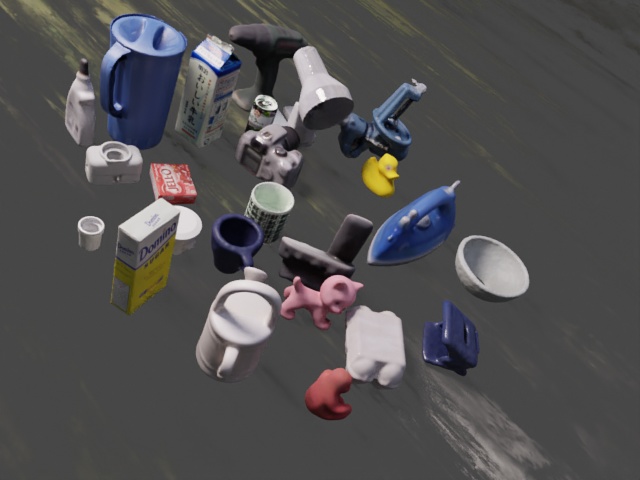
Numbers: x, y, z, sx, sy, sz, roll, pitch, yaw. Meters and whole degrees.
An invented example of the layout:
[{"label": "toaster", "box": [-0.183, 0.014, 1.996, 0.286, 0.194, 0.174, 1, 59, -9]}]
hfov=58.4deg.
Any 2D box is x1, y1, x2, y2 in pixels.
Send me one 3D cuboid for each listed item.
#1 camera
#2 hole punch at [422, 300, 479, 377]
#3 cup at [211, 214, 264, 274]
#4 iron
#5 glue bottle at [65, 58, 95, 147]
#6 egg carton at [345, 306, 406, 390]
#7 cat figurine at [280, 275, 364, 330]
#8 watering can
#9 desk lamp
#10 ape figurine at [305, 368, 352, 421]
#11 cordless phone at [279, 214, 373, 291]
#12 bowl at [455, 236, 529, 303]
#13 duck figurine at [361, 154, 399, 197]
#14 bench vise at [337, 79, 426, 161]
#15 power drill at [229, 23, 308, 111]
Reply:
[{"label": "camera", "box": [-0.087, -0.197, 1.241, 0.143, 0.100, 0.137, 37, 44, 11]}, {"label": "hole punch", "box": [0.251, 0.179, 1.058, 0.101, 0.091, 0.108, 21, 43, -7]}, {"label": "cup", "box": [-0.148, 0.025, 1.003, 0.092, 0.095, 0.117, -5, 52, -30]}, {"label": "iron", "box": [0.205, -0.041, 1.208, 0.118, 0.141, 0.259, 44, 45, 17]}, {"label": "glue bottle", "box": [-0.445, -0.263, 1.073, 0.037, 0.173, 0.078, -18, 59, -37]}, {"label": "egg carton", "box": [0.092, 0.185, 0.989, 0.107, 0.069, 0.150, 14, 45, -14]}, {"label": "cat figurine", "box": [0.006, 0.095, 0.997, 0.128, 0.117, 0.067, 17, 44, -11]}, {"label": "watering can", "box": [-0.119, 0.117, 0.858, 0.101, 0.194, 0.172, 3, 48, -24]}, {"label": "desk lamp", "box": [-0.030, -0.310, 1.294, 0.118, 0.213, 0.203, -9, 54, -33]}, {"label": "ape figurine", "box": [0.021, 0.233, 0.891, 0.076, 0.092, 0.077, 8, 46, -19]}, {"label": "cordless phone", "box": [0.010, 0.004, 1.036, 0.148, 0.185, 0.094, 20, 43, -8]}, {"label": "bowl", "box": [0.353, 0.074, 1.221, 0.168, 0.074, 0.167, 14, 45, -14]}, {"label": "duck figurine", "box": [0.147, -0.163, 1.336, 0.078, 0.086, 0.104, -10, 54, -33]}, {"label": "bench vise", "box": [0.149, -0.279, 1.350, 0.208, 0.219, 0.121, -8, 53, -32]}, {"label": "power drill", "box": [-0.136, -0.410, 1.341, 0.230, 0.208, 0.075, -24, 63, -40]}]
